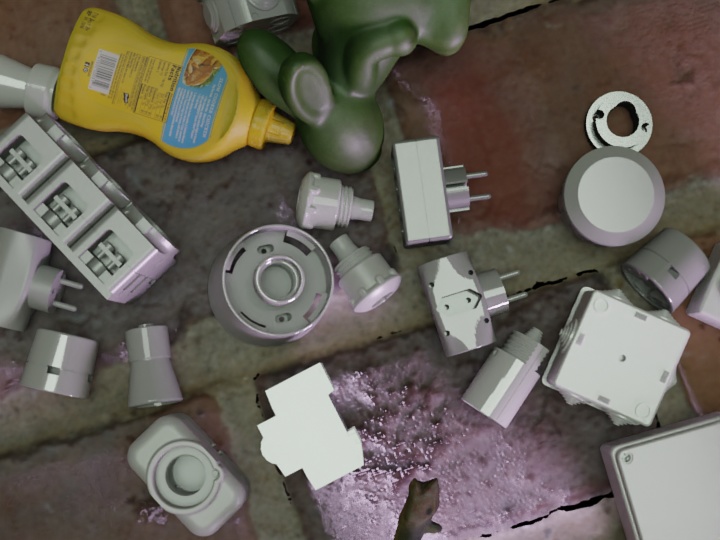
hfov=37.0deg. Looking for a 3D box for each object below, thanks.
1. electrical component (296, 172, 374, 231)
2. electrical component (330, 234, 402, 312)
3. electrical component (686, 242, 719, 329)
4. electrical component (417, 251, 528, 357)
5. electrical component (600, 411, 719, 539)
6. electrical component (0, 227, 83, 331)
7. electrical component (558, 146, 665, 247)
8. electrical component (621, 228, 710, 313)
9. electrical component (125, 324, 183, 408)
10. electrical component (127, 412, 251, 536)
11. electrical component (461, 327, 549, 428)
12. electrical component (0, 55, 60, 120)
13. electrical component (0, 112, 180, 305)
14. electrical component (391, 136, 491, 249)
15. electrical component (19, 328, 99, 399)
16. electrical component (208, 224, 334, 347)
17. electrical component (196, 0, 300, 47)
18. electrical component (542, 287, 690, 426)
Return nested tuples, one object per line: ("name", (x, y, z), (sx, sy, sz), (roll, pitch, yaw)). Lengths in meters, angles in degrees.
("electrical component", (-0.020, -0.053, 0.879), (0.062, 0.048, 0.048), (9, 85, -6))
("electrical component", (0.000, 0.000, 0.874), (0.048, 0.048, 0.062), (-36, 79, -3))
("electrical component", (0.303, 0.013, 0.855), (0.047, 0.076, 0.065), (25, 86, 2))
("electrical component", (0.096, 0.022, 0.872), (0.079, 0.043, 0.077), (-18, 86, -2))
("electrical component", (0.260, 0.177, 0.852), (0.109, 0.056, 0.108), (-16, 86, -1))
("electrical component", (-0.265, 0.012, 0.873), (0.079, 0.044, 0.077), (16, 86, 1))
("electrical component", (0.202, -0.057, 0.874), (0.080, 0.051, 0.080), (0, 86, 0))
("electrical component", (0.248, -0.001, 0.868), (0.047, 0.055, 0.055), (-43, 86, -7))
("electrical component", (-0.169, 0.076, 0.870), (0.044, 0.044, 0.065), (-9, 81, 0))
("electrical component", (-0.136, 0.161, 0.853), (0.054, 0.059, 0.095), (-44, 87, -3))
("electrical component", (0.122, 0.082, 0.867), (0.043, 0.043, 0.081), (34, 86, 3))
("electrical component", (-0.274, -0.150, 0.886), (0.055, 0.045, 0.045), (13, 86, 1))
("electrical component", (-0.219, -0.049, 0.855), (0.062, 0.089, 0.150), (-44, 87, -3))
("electrical component", (0.068, -0.065, 0.877), (0.076, 0.047, 0.083), (-8, 85, 0))
("electrical component", (-0.240, 0.075, 0.864), (0.055, 0.055, 0.047), (12, 82, 1))
("electrical component", (-0.071, 0.012, 0.875), (0.099, 0.064, 0.099), (2, 82, -13))
("electrical component", (-0.091, -0.218, 0.874), (0.080, 0.080, 0.051), (-18, 91, -1))
("electrical component", (0.206, 0.070, 0.863), (0.100, 0.048, 0.099), (24, 89, 2))
